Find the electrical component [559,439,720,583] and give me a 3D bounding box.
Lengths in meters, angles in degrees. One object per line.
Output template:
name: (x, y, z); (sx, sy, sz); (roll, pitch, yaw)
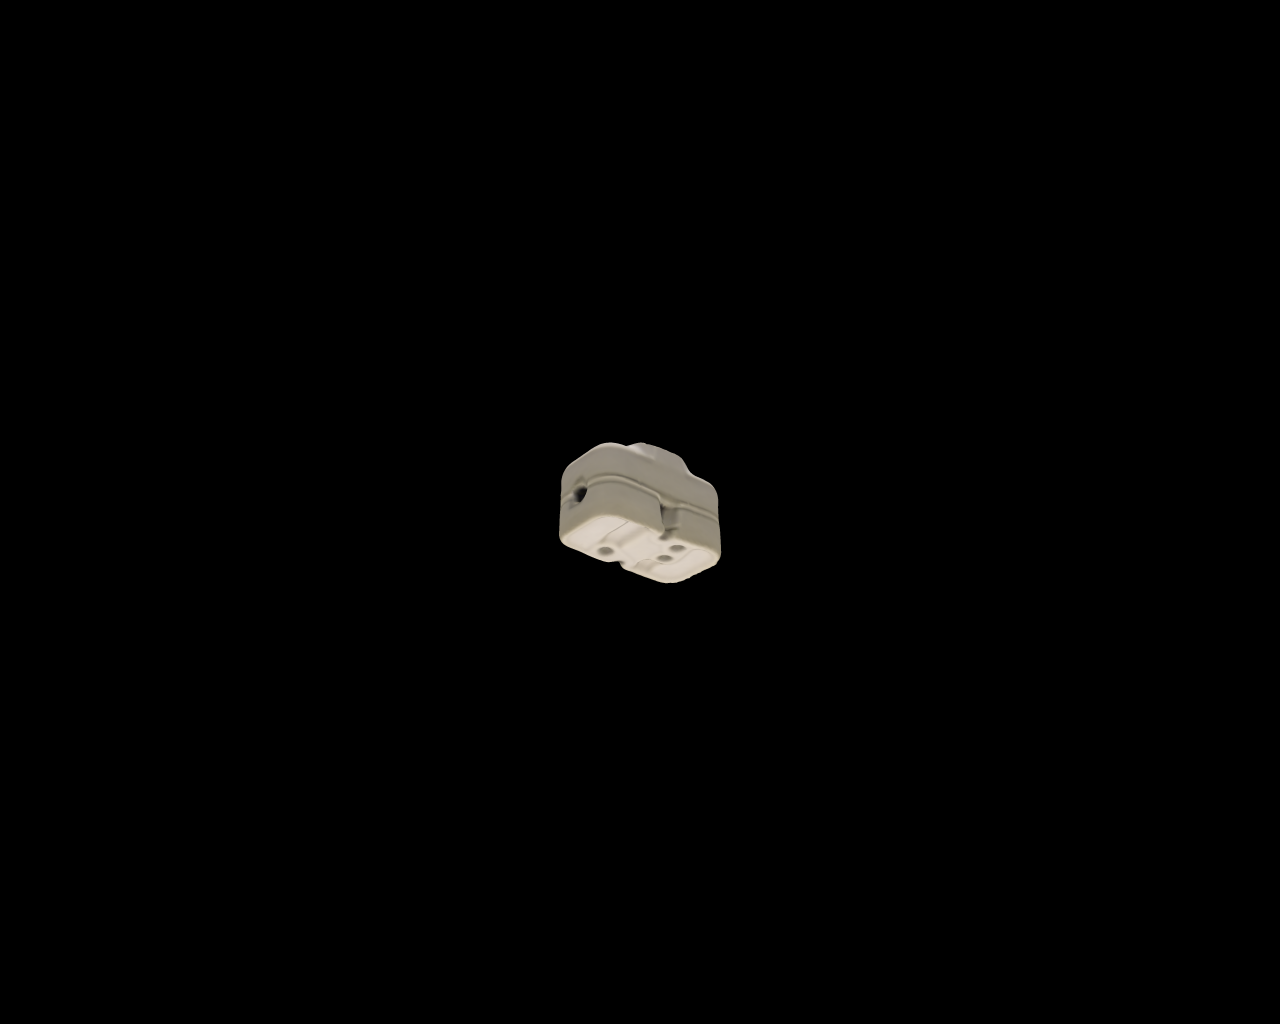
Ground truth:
electrical component: (0.001, -0.003, 0.650); (0.095, 0.059, 0.053); (22, -36, -34)
